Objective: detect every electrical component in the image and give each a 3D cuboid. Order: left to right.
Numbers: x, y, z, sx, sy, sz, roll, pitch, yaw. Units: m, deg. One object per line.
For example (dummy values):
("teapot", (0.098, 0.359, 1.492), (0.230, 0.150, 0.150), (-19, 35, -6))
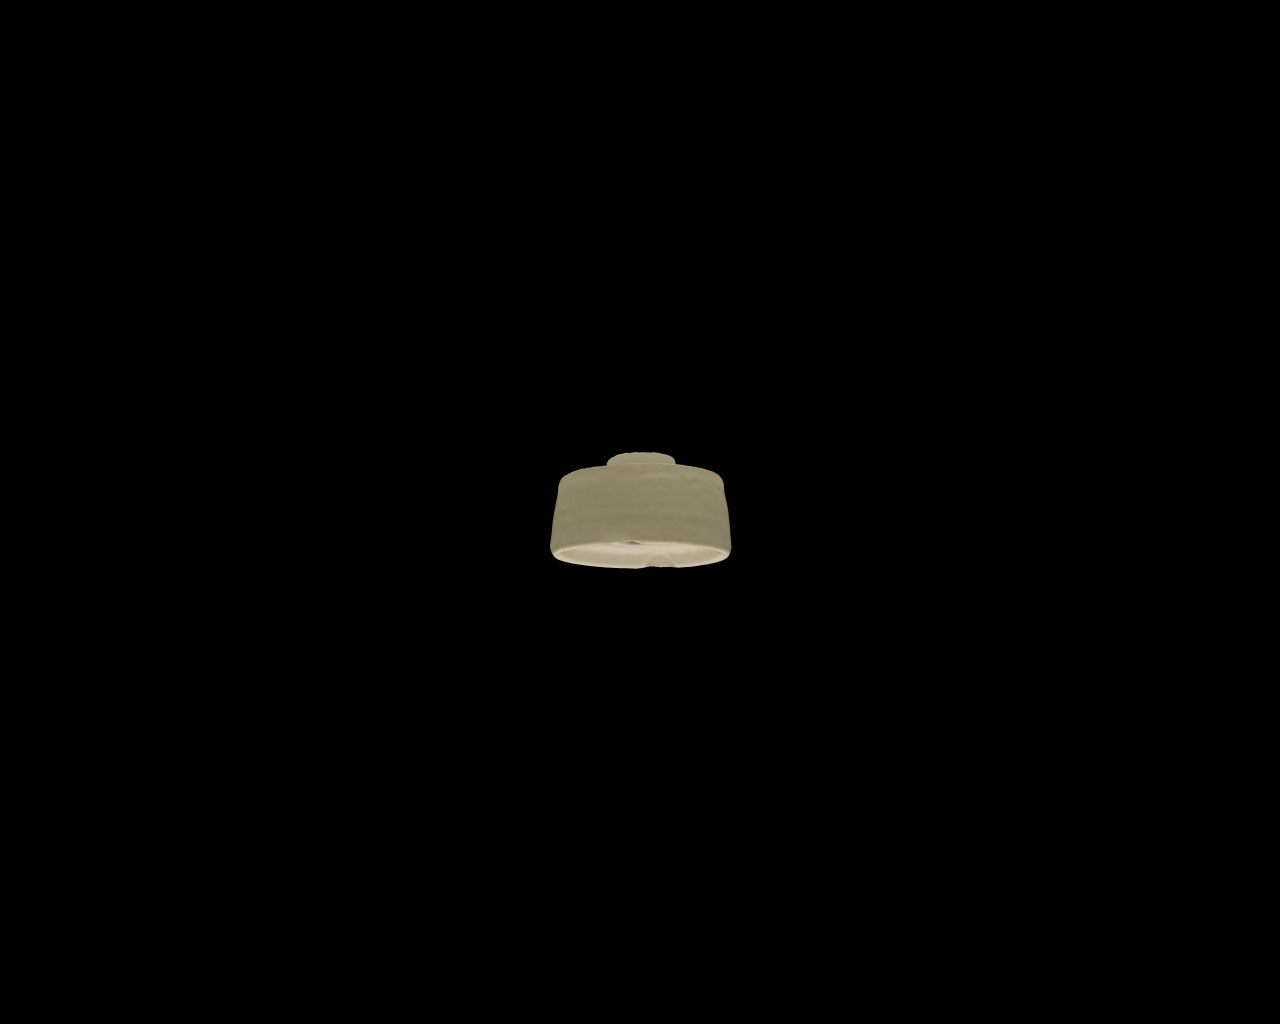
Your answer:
("electrical component", (0.001, -0.003, 0.650), (0.108, 0.060, 0.108), (0, -11, 0))
